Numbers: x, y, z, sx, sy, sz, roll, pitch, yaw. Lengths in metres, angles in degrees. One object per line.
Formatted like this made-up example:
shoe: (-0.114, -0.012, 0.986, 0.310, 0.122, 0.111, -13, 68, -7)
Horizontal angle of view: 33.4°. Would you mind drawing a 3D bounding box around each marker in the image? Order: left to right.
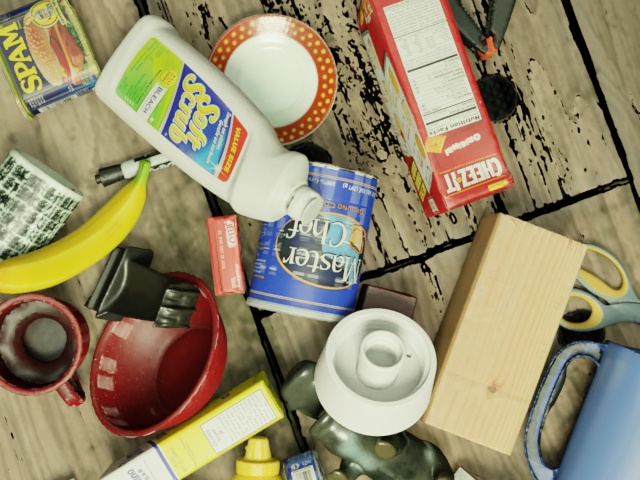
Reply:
marker: (-0.161, -0.077, 1.043, 0.121, 0.020, 0.020, -18, 90, -2)

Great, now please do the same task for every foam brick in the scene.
foam brick: (0.057, 0.084, 1.031, 0.051, 0.053, 0.078, 16, 88, -2)

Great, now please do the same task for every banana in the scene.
banana: (-0.230, 0.000, 0.998, 0.037, 0.069, 0.197, 22, 51, 36)

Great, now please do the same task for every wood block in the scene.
wood block: (0.167, 0.086, 1.017, 0.091, 0.090, 0.206, 21, 88, -3)

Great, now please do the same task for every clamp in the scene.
clamp: (0.130, -0.280, 1.048, 0.164, 0.036, 0.210, -8, 90, -2)

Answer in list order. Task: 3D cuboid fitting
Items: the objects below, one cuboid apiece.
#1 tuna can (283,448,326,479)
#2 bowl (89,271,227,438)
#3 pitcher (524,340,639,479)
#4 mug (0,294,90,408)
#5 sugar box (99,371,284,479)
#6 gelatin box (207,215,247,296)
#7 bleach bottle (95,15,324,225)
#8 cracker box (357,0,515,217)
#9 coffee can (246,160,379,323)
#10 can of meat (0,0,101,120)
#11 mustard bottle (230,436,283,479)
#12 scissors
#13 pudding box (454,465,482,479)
tuna can: (-0.007, 0.243, 1.009, 0.033, 0.086, 0.086, -19, 90, -1)
bowl: (-0.140, 0.113, 0.997, 0.055, 0.162, 0.162, 35, 87, -44)
pitcher: (0.276, 0.220, 1.005, 0.144, 0.149, 0.243, 24, 91, -33)
mug: (-0.256, 0.106, 1.005, 0.093, 0.081, 0.117, -36, 90, -3)
sugar box: (-0.119, 0.188, 1.003, 0.176, 0.093, 0.048, -29, 90, -3)
gelatin box: (-0.087, 0.014, 1.008, 0.030, 0.089, 0.073, -6, 89, -4)
bleach bottle: (-0.091, -0.102, 0.973, 0.251, 0.068, 0.102, 38, 93, 25)
cracker box: (0.102, -0.134, 0.981, 0.072, 0.164, 0.214, -20, 89, -1)
coffee can: (-0.007, 0.001, 1.005, 0.103, 0.103, 0.140, 11, 88, -2)
can of meat: (-0.262, -0.178, 1.024, 0.084, 0.057, 0.102, -23, 90, -5)
mustard bottle: (-0.061, 0.281, 1.001, 0.058, 0.096, 0.191, 2, 89, -1)
scissors: (0.310, 0.088, 1.058, 0.202, 0.016, 0.096, 44, 90, -1)
pudding box: (0.146, 0.278, 1.002, 0.090, 0.114, 0.039, -52, 128, -2)
